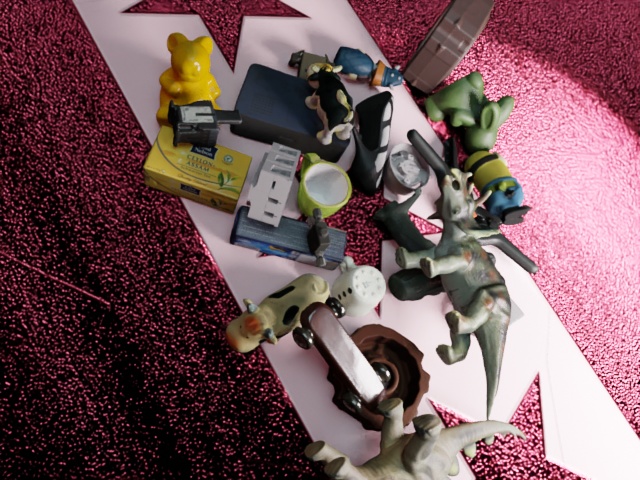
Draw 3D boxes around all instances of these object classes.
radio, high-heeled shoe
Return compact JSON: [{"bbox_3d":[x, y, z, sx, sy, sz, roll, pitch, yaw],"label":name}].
[{"bbox_3d":[-0.052,-0.250,1.061,0.229,0.073,0.131,15,65,-13],"label":"radio"},{"bbox_3d":[0.121,-0.207,1.111,0.249,0.086,0.145,-55,130,-46],"label":"high-heeled shoe"}]

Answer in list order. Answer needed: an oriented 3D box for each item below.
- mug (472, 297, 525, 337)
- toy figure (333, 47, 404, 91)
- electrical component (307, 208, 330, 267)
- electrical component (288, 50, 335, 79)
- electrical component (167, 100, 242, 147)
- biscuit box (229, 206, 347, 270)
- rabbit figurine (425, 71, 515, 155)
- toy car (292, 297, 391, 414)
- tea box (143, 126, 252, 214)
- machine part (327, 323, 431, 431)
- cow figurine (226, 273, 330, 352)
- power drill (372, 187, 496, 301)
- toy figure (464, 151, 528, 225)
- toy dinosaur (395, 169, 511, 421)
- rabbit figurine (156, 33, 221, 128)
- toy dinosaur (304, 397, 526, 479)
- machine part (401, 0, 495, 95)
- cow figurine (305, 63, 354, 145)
[{"bbox_3d":[0.314,0.130,1.027,0.109,0.080,0.107,-29,71,-12],"label":"mug"},{"bbox_3d":[0.107,-0.369,1.163,0.154,0.064,0.058,20,21,-11],"label":"toy figure"},{"bbox_3d":[-0.002,-0.003,0.914,0.021,0.063,0.094,-5,72,-19],"label":"electrical component"},{"bbox_3d":[-0.016,-0.362,1.134,0.102,0.045,0.078,4,96,-13],"label":"electrical component"},{"bbox_3d":[-0.201,-0.205,0.938,0.119,0.047,0.075,-8,62,-26],"label":"electrical component"},{"bbox_3d":[-0.057,-0.003,0.967,0.203,0.059,0.063,15,66,-12],"label":"biscuit box"},{"bbox_3d":[0.340,-0.269,1.162,0.121,0.159,0.170,-30,95,-35],"label":"rabbit figurine"},{"bbox_3d":[0.035,0.184,0.852,0.089,0.053,0.202,-43,106,-30],"label":"toy car"},{"bbox_3d":[-0.217,-0.124,0.960,0.170,0.068,0.098,17,64,-9],"label":"tea box"},{"bbox_3d":[0.100,0.236,0.924,0.179,0.056,0.179,6,66,-15],"label":"machine part"},{"bbox_3d":[-0.065,0.120,0.879,0.195,0.127,0.085,-29,77,-27],"label":"cow figurine"},{"bbox_3d":[0.210,0.005,1.044,0.232,0.086,0.207,-25,86,-22],"label":"power drill"},{"bbox_3d":[0.363,-0.112,1.110,0.089,0.082,0.180,6,51,-22],"label":"toy figure"},{"bbox_3d":[0.267,0.083,0.938,0.192,0.131,0.404,-19,86,-20],"label":"toy dinosaur"},{"bbox_3d":[-0.228,-0.297,0.968,0.122,0.173,0.162,4,72,-12],"label":"rabbit figurine"},{"bbox_3d":[0.135,0.351,0.832,0.471,0.105,0.198,-17,109,-18],"label":"toy dinosaur"},{"bbox_3d":[0.275,-0.429,1.161,0.087,0.201,0.201,36,63,-4],"label":"machine part"},{"bbox_3d":[0.016,-0.271,0.996,0.068,0.098,0.167,-12,74,-17],"label":"cow figurine"}]
